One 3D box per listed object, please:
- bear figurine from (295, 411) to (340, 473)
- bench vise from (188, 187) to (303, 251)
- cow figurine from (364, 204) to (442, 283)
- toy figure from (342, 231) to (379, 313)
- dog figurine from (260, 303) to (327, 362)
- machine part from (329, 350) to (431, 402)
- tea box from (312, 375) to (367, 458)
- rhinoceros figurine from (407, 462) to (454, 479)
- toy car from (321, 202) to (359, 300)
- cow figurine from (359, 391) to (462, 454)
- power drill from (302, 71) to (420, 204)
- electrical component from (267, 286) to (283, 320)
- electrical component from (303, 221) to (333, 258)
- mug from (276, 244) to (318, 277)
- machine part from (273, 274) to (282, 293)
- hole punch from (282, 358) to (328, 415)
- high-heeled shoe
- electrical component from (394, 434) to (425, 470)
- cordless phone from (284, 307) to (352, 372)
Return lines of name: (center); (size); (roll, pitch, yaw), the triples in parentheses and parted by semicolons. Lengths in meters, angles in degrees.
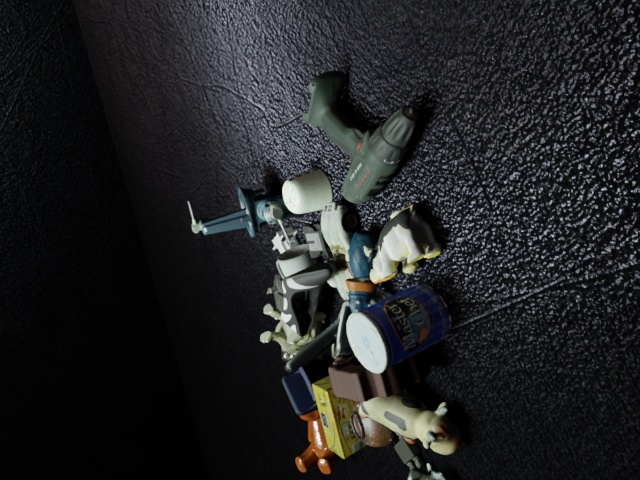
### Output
bear figurine: (-0.013, 0.469, 1.364); (0.120, 0.132, 0.195); (-13, 101, 39)
bench vise: (-0.166, -0.053, 1.203); (0.224, 0.241, 0.128); (-131, 28, -63)
cow figurine: (0.122, 0.011, 0.891); (0.167, 0.068, 0.098); (-42, 64, 56)
toy figure: (0.079, 0.062, 0.980); (0.064, 0.058, 0.154); (11, 99, 40)
dog figurine: (-0.038, 0.233, 1.318); (0.173, 0.121, 0.190); (-3, 147, 27)
machine part: (0.104, 0.227, 0.957); (0.179, 0.179, 0.056); (-12, 94, 62)
tea box: (0.055, 0.389, 1.217); (0.068, 0.098, 0.169); (3, 109, 59)
rhinoceros figurine: (0.234, 0.482, 0.985); (0.190, 0.073, 0.112); (5, 113, 59)
toy car: (0.049, 0.024, 1.040); (0.074, 0.056, 0.201); (0, 107, 61)
cow figurine: (0.162, 0.315, 0.965); (0.195, 0.085, 0.127); (25, 157, 22)
power drill: (0.063, -0.183, 0.876); (0.207, 0.086, 0.231); (49, 149, 21)
electrical component: (-0.104, 0.166, 1.411); (0.078, 0.045, 0.102); (31, 134, 52)
electrical component: (-0.002, -0.003, 1.125); (0.119, 0.048, 0.074); (2, 108, 58)
mug: (-0.048, 0.075, 1.210); (0.110, 0.081, 0.107); (-11, 108, 37)
machine part: (-0.080, 0.100, 1.319); (0.139, 0.039, 0.084); (143, 128, -65)
hole punch: (-0.013, 0.344, 1.295); (0.142, 0.116, 0.092); (57, 136, 28)
high-heeled shoe: (-0.021, 0.132, 1.111); (0.249, 0.086, 0.145); (-21, 93, 62)
electrical component: (0.178, 0.430, 1.104); (0.094, 0.021, 0.063); (55, 149, 26)
cordless phone: (0.010, 0.211, 1.068); (0.089, 0.184, 0.146); (53, 166, 13)
